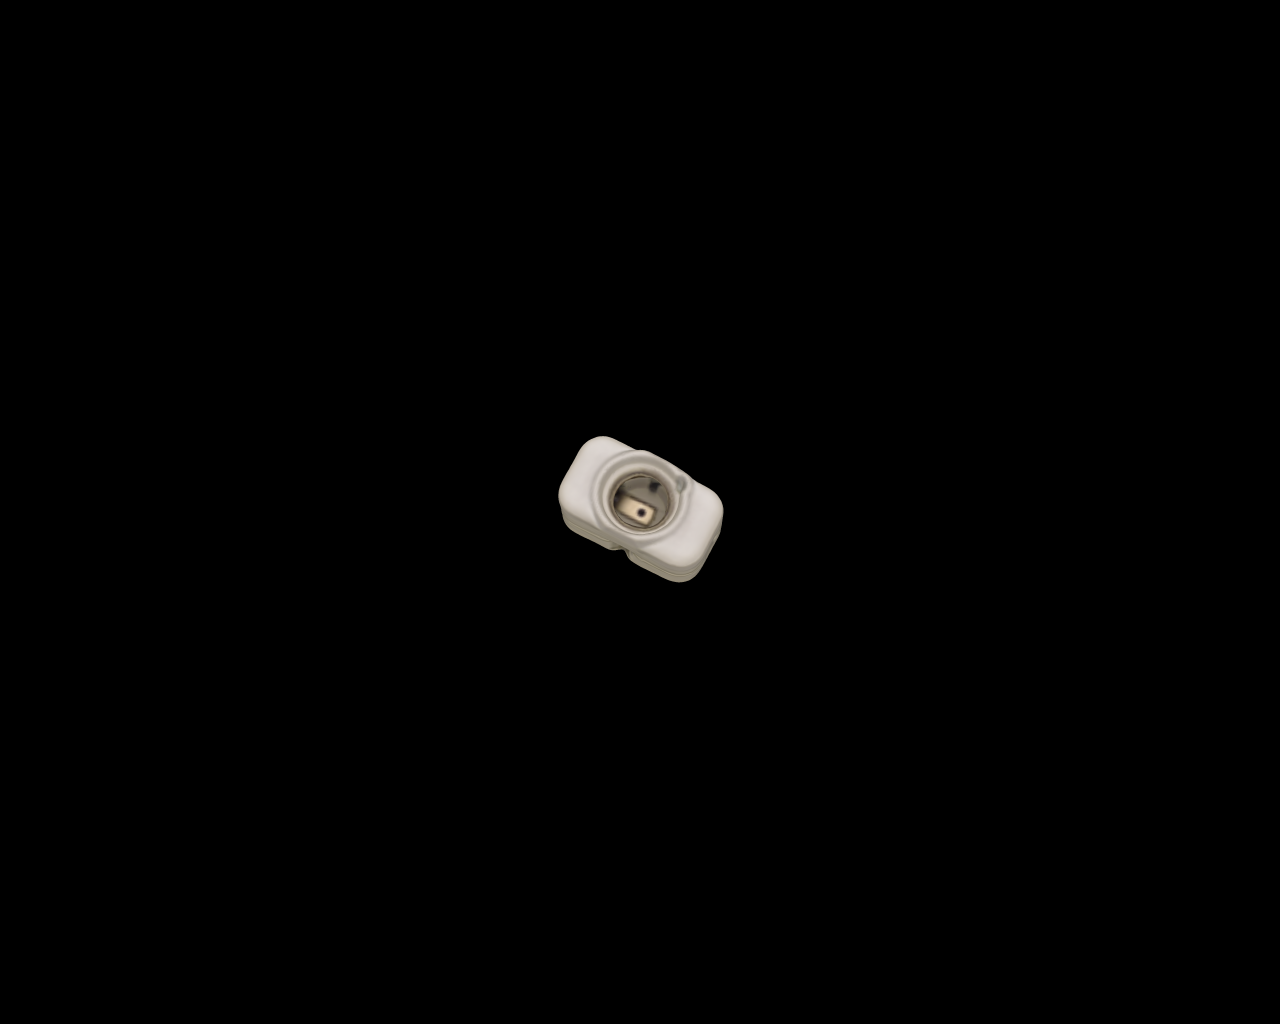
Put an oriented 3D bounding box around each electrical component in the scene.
[{"bbox_3d":[0.001,-0.003,0.650,0.095,0.054,0.059,27,-14,7],"label":"electrical component"}]
